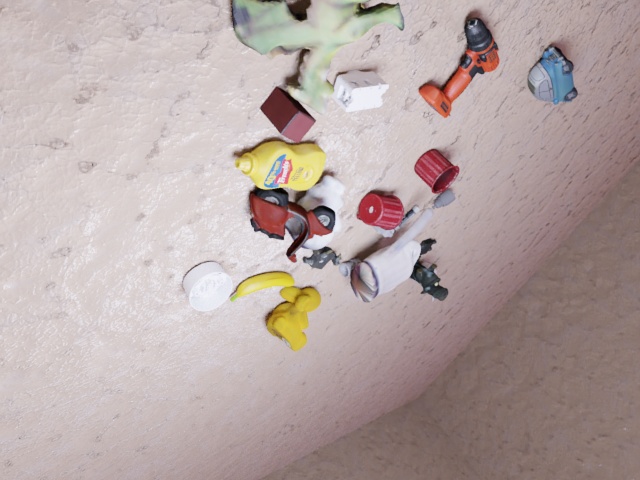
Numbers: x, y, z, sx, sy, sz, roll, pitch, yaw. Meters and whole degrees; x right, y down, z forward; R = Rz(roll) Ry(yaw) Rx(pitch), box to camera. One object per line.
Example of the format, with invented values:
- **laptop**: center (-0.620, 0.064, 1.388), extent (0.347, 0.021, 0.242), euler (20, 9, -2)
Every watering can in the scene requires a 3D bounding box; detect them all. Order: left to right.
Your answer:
- **watering can**: center (0.197, 0.055, 1.431), extent (0.226, 0.105, 0.339), euler (-26, 149, -25)

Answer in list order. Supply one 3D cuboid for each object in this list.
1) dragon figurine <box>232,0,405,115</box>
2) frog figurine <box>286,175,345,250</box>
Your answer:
- **dragon figurine**: center (-0.011, -0.346, 0.741), extent (0.243, 0.124, 0.401), euler (-27, 147, -6)
- **frog figurine**: center (0.003, -0.057, 1.131), extent (0.158, 0.125, 0.135), euler (-37, 133, 20)
